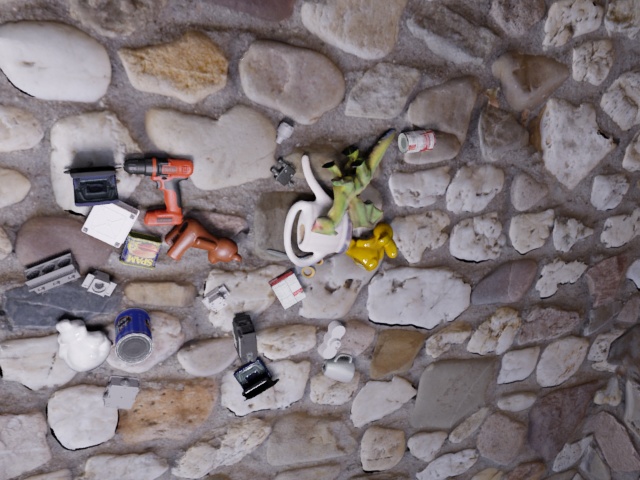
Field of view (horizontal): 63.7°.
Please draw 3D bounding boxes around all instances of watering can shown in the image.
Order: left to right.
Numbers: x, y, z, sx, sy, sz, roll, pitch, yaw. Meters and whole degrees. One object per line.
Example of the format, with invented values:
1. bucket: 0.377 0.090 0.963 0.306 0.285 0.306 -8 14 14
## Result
1. watering can: 0.005 -0.081 1.606 0.224 0.105 0.345 6 100 -25

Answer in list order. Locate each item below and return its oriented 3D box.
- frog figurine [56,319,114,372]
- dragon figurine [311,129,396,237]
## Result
1. frog figurine: -0.681 0.295 1.470 0.137 0.126 0.156 -13 131 5
2. dragon figurine: 0.128 -0.153 1.591 0.415 0.123 0.238 -35 122 -25
